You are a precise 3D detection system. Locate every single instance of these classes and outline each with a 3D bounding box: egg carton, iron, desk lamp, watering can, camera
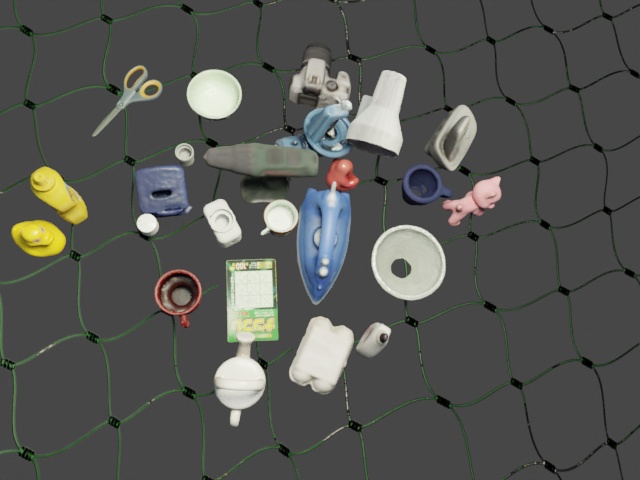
[{"bbox_3d":[0.005,0.244,1.208,0.107,0.069,0.150,23,75,-2],"label":"egg carton"},{"bbox_3d":[0.011,0.004,1.226,0.118,0.141,0.258,6,76,-6],"label":"iron"},{"bbox_3d":[0.127,-0.265,1.266,0.118,0.213,0.203,17,75,-3],"label":"desk lamp"},{"bbox_3d":[-0.157,0.270,1.116,0.101,0.194,0.173,-15,79,-10],"label":"watering can"},{"bbox_3d":[0.005,-0.388,1.337,0.143,0.100,0.137,9,76,-5],"label":"camera"}]

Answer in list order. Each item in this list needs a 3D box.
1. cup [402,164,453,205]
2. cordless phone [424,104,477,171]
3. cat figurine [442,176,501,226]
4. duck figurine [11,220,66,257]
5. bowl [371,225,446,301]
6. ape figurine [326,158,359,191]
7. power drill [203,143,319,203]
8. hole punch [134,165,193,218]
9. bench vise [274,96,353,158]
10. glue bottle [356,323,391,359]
[{"bbox_3d":[0.236,-0.112,1.307,0.118,0.095,0.092,18,75,-3],"label":"cup"},{"bbox_3d":[0.321,-0.252,1.304,0.094,0.185,0.148,30,75,0],"label":"cordless phone"},{"bbox_3d":[0.356,-0.093,1.307,0.128,0.117,0.067,-24,81,-12],"label":"cat figurine"},{"bbox_3d":[-0.588,-0.010,1.179,0.104,0.086,0.077,18,75,-3],"label":"duck figurine"},{"bbox_3d":[0.189,0.055,1.273,0.167,0.074,0.167,2,77,-7],"label":"bowl"},{"bbox_3d":[0.051,-0.153,1.293,0.076,0.092,0.078,-21,80,-11],"label":"ape figurine"},{"bbox_3d":[-0.122,-0.143,1.208,0.230,0.208,0.075,-4,77,-8],"label":"power drill"},{"bbox_3d":[-0.335,-0.103,1.231,0.109,0.091,0.101,-8,78,-9],"label":"hole punch"},{"bbox_3d":[-0.005,-0.219,1.235,0.207,0.219,0.121,-38,84,-14],"label":"bench vise"},{"bbox_3d":[0.117,0.204,1.178,0.037,0.173,0.078,31,75,1],"label":"glue bottle"}]
